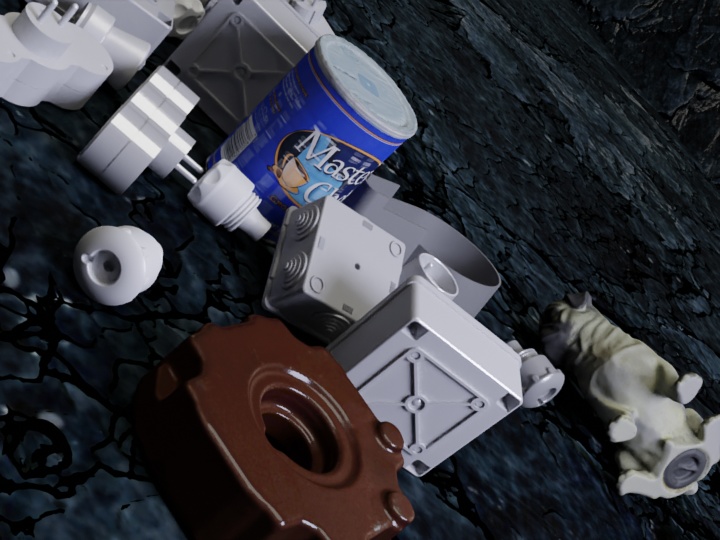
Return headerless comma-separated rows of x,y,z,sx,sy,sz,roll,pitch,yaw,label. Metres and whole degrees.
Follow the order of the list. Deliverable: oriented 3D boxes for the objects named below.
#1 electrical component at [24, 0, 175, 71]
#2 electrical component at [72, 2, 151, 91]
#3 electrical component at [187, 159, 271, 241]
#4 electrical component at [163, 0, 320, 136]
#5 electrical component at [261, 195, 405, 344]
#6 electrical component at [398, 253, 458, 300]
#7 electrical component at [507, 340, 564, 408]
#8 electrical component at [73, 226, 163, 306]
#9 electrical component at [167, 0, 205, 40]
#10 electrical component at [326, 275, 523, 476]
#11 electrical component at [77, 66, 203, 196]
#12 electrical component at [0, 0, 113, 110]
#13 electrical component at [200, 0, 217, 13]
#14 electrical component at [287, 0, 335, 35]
-0.207,-0.230,0.869,0.109,0.056,0.108,34,28,-28,electrical component
-0.194,-0.169,0.815,0.055,0.045,0.045,36,27,-24,electrical component
-0.094,-0.048,0.801,0.062,0.043,0.043,44,25,-11,electrical component
-0.092,-0.175,0.913,0.109,0.109,0.056,44,27,-9,electrical component
-0.017,0.003,0.803,0.100,0.048,0.099,32,57,-31,electrical component
0.046,0.027,0.876,0.043,0.077,0.079,56,26,19,electrical component
0.155,0.093,0.997,0.048,0.048,0.062,14,34,-51,electrical component
-0.142,-0.006,0.661,0.048,0.048,0.062,49,18,3,electrical component
-0.170,-0.241,0.962,0.062,0.043,0.043,55,26,18,electrical component
0.040,0.076,0.757,0.109,0.109,0.056,38,29,-21,electrical component
-0.143,-0.091,0.772,0.074,0.052,0.138,41,25,-14,electrical component
-0.216,-0.152,0.718,0.052,0.074,0.138,54,25,14,electrical component
-0.125,-0.236,1.027,0.081,0.043,0.043,36,27,-23,electrical component
-0.059,-0.270,1.132,0.047,0.075,0.083,-11,59,-35,electrical component
